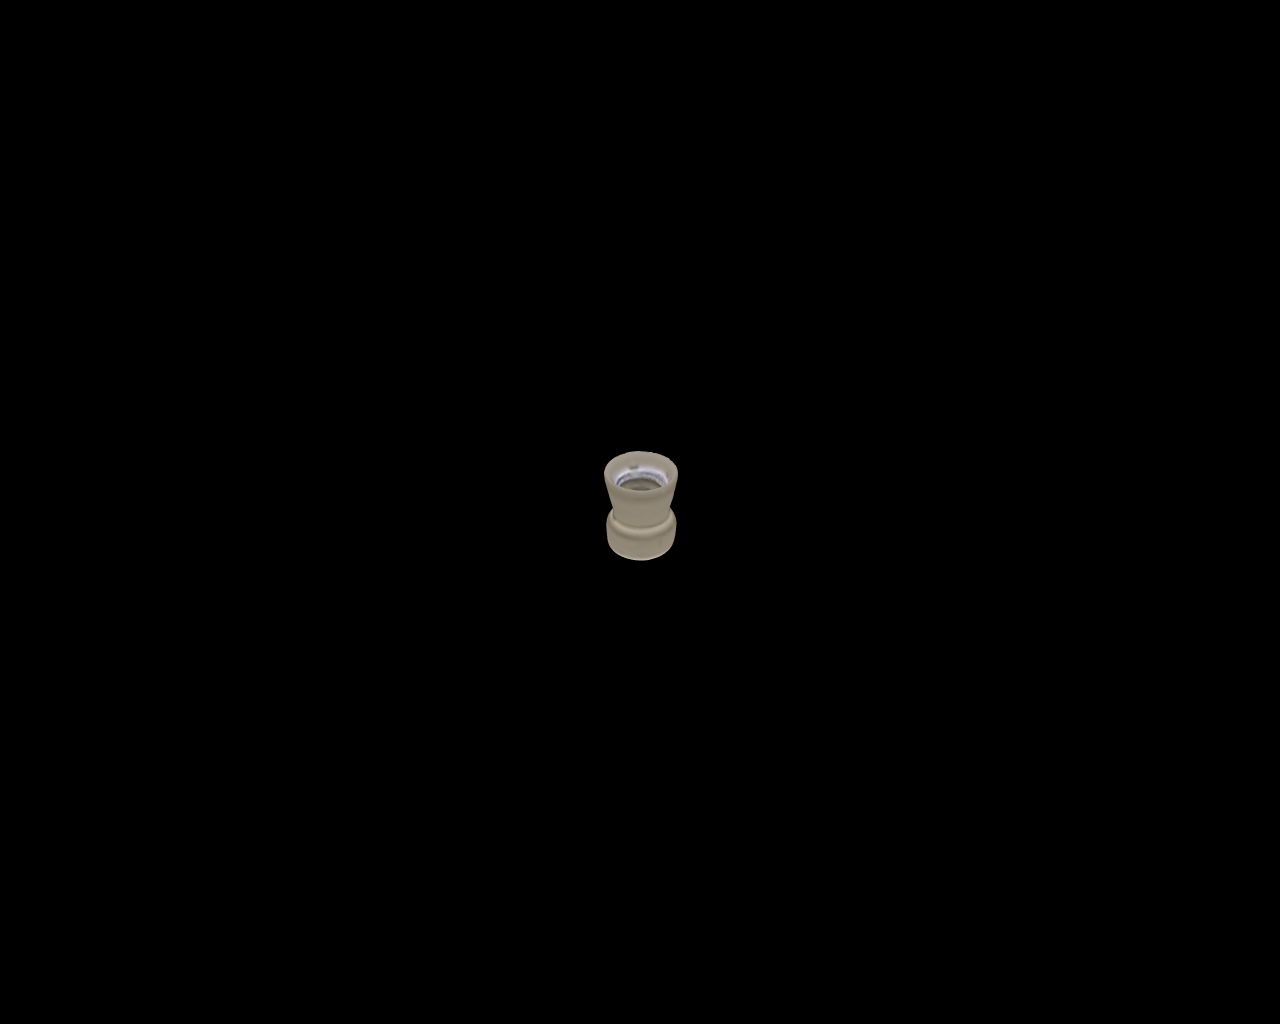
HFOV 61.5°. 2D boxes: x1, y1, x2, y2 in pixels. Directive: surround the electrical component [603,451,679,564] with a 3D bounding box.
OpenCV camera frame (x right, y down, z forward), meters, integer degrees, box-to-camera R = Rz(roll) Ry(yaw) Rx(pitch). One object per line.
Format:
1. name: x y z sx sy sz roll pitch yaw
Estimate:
1. electrical component: 0.001 -0.003 0.650 0.045 0.055 0.045 0 36 0
